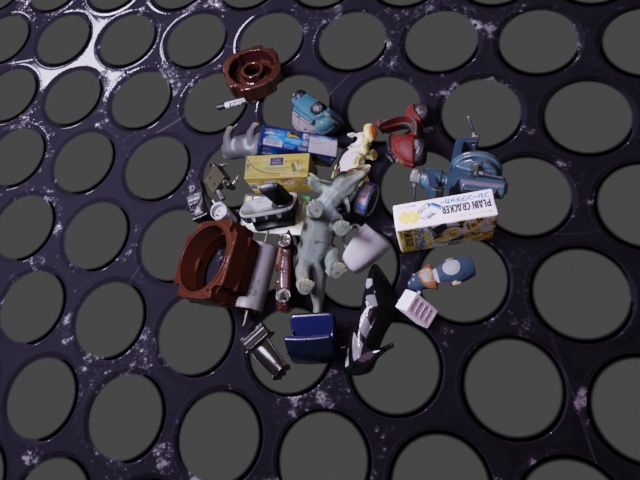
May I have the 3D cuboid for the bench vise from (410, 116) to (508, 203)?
[{"bbox_3d":[0.333,-0.171,1.275,0.224,0.128,0.240,2,50,24],"label":"bench vise"}]

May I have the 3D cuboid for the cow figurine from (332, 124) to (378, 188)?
[{"bbox_3d":[0.091,-0.217,1.372,0.098,0.068,0.167,4,68,39],"label":"cow figurine"}]

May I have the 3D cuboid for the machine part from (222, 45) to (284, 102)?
[{"bbox_3d":[-0.188,-0.473,1.531,0.179,0.056,0.179,-5,60,9],"label":"machine part"}]

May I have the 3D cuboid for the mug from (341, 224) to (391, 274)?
[{"bbox_3d":[0.094,0.019,1.276,0.110,0.080,0.107,41,92,17],"label":"mug"}]

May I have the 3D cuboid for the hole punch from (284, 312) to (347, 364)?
[{"bbox_3d":[-0.016,0.232,1.196,0.142,0.092,0.115,-7,112,8],"label":"hole punch"}]

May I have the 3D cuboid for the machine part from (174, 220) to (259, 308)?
[{"bbox_3d":[-0.255,0.056,1.301,0.202,0.087,0.201,-1,68,41],"label":"machine part"}]

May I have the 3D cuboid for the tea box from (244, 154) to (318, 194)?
[{"bbox_3d":[-0.098,-0.170,1.383,0.170,0.098,0.068,-1,71,11],"label":"tea box"}]

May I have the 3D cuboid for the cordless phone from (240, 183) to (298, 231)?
[{"bbox_3d":[-0.136,-0.091,1.299,0.147,0.184,0.088,-8,75,11],"label":"cordless phone"}]

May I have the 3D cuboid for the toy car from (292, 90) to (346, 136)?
[{"bbox_3d":[-0.022,-0.319,1.421,0.162,0.109,0.103,39,100,32],"label":"toy car"}]

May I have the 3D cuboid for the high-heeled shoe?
[{"bbox_3d":[0.103,0.184,1.235,0.145,0.086,0.249,-33,42,33],"label":"high-heeled shoe"}]

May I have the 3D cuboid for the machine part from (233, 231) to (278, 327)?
[{"bbox_3d":[-0.156,0.091,1.309,0.079,0.079,0.243,8,71,16],"label":"machine part"}]

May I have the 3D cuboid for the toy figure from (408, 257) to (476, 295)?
[{"bbox_3d":[0.274,0.079,1.225,0.155,0.057,0.064,-16,28,9],"label":"toy figure"}]

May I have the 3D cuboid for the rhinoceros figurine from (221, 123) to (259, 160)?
[{"bbox_3d":[-0.176,-0.252,1.446,0.190,0.073,0.112,3,69,15],"label":"rhinoceros figurine"}]

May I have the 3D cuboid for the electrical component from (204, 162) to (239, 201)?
[{"bbox_3d":[-0.267,-0.164,1.453,0.102,0.045,0.078,44,113,26],"label":"electrical component"}]

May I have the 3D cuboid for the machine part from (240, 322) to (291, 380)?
[{"bbox_3d":[-0.124,0.263,1.261,0.084,0.039,0.139,-36,64,-7],"label":"machine part"}]

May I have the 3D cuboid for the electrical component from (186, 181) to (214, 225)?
[{"bbox_3d":[-0.316,-0.097,1.421,0.048,0.074,0.119,-24,71,4],"label":"electrical component"}]

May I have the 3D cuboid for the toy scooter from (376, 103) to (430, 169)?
[{"bbox_3d":[0.205,-0.262,1.358,0.135,0.075,0.184,1,69,17],"label":"toy scooter"}]

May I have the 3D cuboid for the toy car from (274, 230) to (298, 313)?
[{"bbox_3d":[-0.084,0.076,1.292,0.053,0.089,0.202,-4,70,8],"label":"toy car"}]

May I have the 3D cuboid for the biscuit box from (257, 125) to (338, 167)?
[{"bbox_3d":[-0.058,-0.238,1.374,0.203,0.063,0.059,8,71,-12],"label":"biscuit box"}]

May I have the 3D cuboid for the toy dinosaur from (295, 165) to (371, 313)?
[{"bbox_3d":[0.001,0.002,1.269,0.131,0.192,0.404,14,105,-6],"label":"toy dinosaur"}]
